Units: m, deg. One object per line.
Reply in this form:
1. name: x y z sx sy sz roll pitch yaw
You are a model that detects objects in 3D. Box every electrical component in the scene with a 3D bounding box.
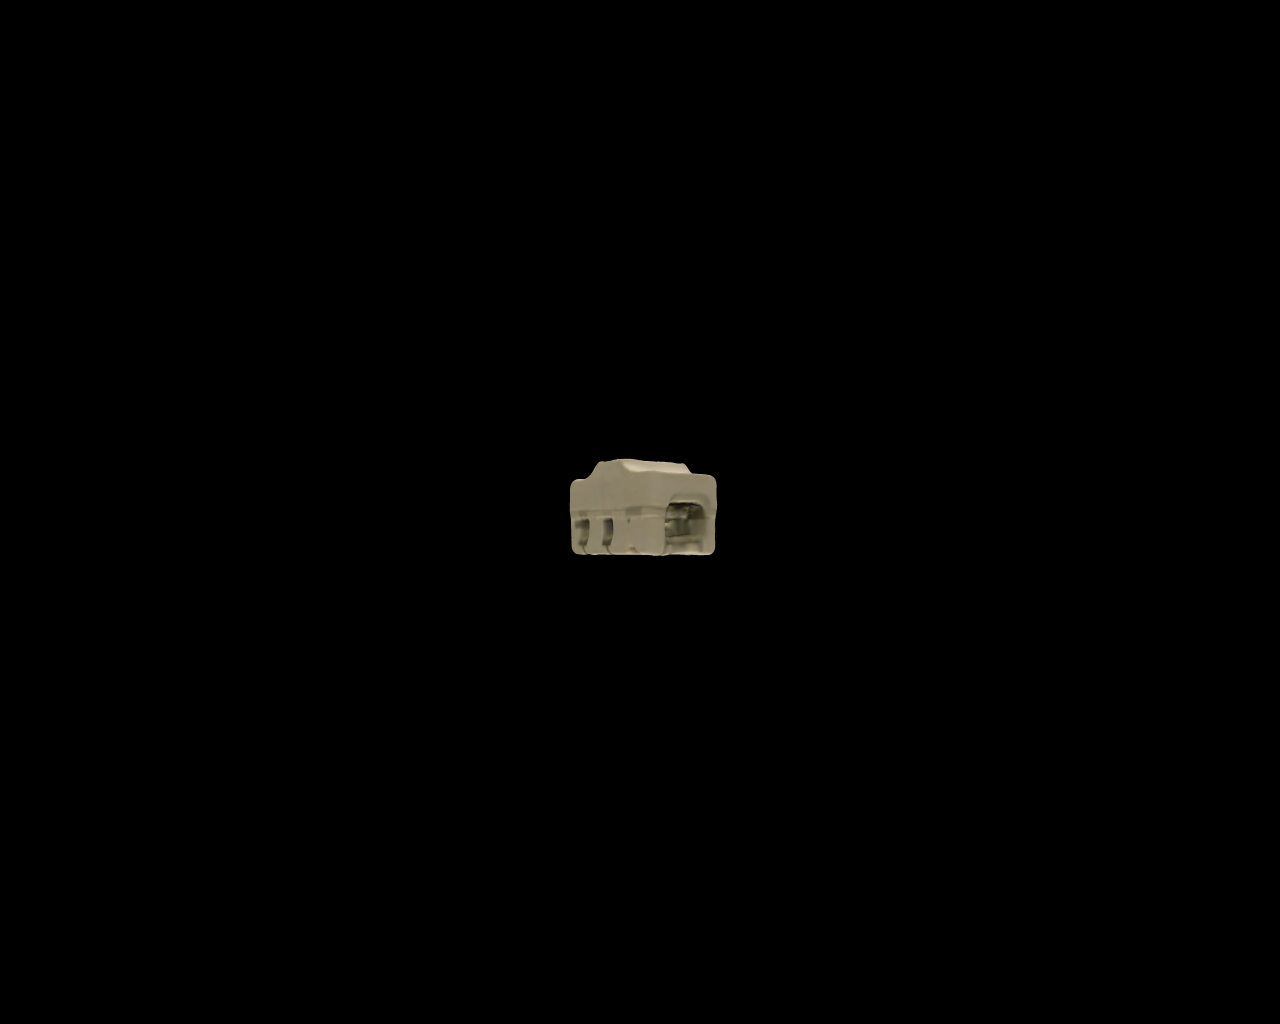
1. electrical component: 0.001 -0.003 0.650 0.050 0.055 0.089 2 -3 -36
